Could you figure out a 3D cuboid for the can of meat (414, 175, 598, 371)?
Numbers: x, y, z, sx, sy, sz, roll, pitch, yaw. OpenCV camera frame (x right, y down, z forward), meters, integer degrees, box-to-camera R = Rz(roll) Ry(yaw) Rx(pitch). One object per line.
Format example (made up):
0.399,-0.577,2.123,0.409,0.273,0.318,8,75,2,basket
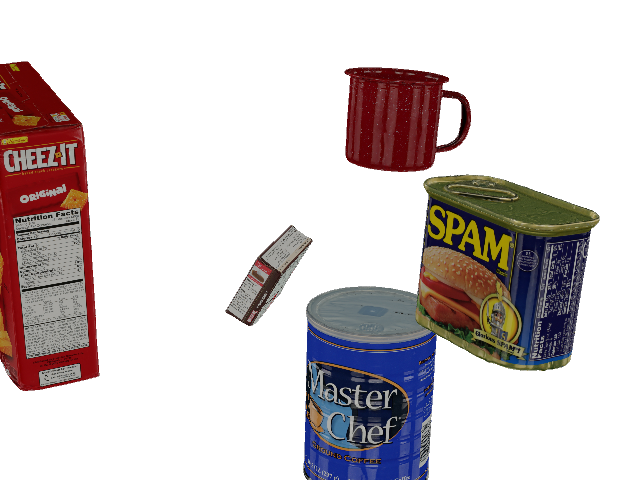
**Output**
0.099,0.016,0.592,0.057,0.084,0.102,-7,20,-32,can of meat

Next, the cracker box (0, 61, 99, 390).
-0.235,-0.014,0.840,0.072,0.214,0.164,-11,29,-25,cracker box

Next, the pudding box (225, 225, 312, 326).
-0.060,0.041,1.277,0.039,0.090,0.113,33,27,3,pudding box

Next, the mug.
0.077,-0.108,0.958,0.117,0.081,0.093,2,15,-7,mug

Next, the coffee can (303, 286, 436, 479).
0.038,0.119,0.841,0.103,0.140,0.103,1,18,-1,coffee can
